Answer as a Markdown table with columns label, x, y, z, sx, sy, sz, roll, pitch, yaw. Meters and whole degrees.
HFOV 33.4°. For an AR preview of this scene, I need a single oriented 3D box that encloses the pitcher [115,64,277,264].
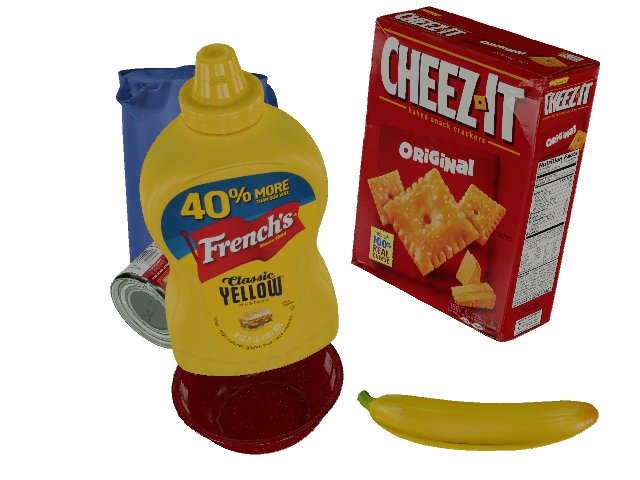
| label | x | y | z | sx | sy | sz | roll | pitch | yaw |
| --- | --- | --- | --- | --- | --- | --- | --- | --- | --- |
| pitcher | -0.111 | -0.041 | 0.991 | 0.149 | 0.243 | 0.145 | 1 | 14 | -7 |

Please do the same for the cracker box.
| label | x | y | z | sx | sy | sz | roll | pitch | yaw |
| --- | --- | --- | --- | --- | --- | --- | --- | --- | --- |
| cracker box | 0.108 | -0.052 | 0.814 | 0.071 | 0.214 | 0.164 | -20 | 36 | -39 |

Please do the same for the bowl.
| label | x | y | z | sx | sy | sz | roll | pitch | yaw |
| --- | --- | --- | --- | --- | --- | --- | --- | --- | --- |
| bowl | -0.056 | 0.148 | 1.007 | 0.162 | 0.055 | 0.162 | -4 | 38 | 3 |

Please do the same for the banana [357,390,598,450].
| label | x | y | z | sx | sy | sz | roll | pitch | yaw |
| --- | --- | --- | --- | --- | --- | --- | --- | --- | --- |
| banana | 0.125 | 0.141 | 0.857 | 0.198 | 0.037 | 0.069 | 4 | 25 | 8 |

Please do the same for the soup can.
| label | x | y | z | sx | sy | sz | roll | pitch | yaw |
| --- | --- | --- | --- | --- | --- | --- | --- | --- | --- |
| soup can | -0.093 | 0.019 | 0.761 | 0.069 | 0.068 | 0.102 | 0 | 38 | 42 |

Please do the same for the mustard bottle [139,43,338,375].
| label | x | y | z | sx | sy | sz | roll | pitch | yaw |
| --- | --- | --- | --- | --- | --- | --- | --- | --- | --- |
| mustard bottle | -0.043 | -0.015 | 0.557 | 0.096 | 0.192 | 0.058 | -10 | 40 | -6 |
